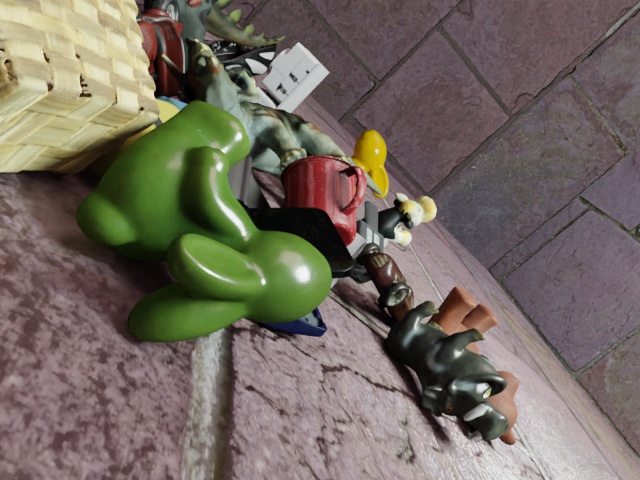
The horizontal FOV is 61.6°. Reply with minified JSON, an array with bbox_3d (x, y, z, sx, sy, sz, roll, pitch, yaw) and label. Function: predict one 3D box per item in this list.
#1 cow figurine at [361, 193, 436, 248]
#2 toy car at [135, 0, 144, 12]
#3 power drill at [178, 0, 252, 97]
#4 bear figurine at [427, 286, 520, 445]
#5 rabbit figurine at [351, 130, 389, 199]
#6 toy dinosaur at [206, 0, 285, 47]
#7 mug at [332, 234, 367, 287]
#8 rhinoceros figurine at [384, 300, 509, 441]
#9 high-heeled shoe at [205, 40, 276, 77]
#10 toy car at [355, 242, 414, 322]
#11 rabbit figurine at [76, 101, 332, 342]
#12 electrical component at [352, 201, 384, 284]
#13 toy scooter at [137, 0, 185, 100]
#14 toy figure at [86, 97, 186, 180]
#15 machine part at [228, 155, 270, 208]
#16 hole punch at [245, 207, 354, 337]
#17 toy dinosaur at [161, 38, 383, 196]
[{"bbox_3d":[0.116,-0.027,0.926,0.098,0.167,0.068,29,27,-54],"label":"cow figurine"},{"bbox_3d":[-0.277,-0.312,0.719,0.103,0.109,0.161,63,21,-7],"label":"toy car"},{"bbox_3d":[-0.181,-0.327,0.839,0.207,0.232,0.086,66,-13,0],"label":"power drill"},{"bbox_3d":[0.232,0.183,0.775,0.120,0.132,0.196,33,14,-39],"label":"bear figurine"},{"bbox_3d":[0.079,-0.149,1.146,0.162,0.173,0.122,42,11,-2],"label":"rabbit figurine"},{"bbox_3d":[-0.252,-0.428,0.906,0.471,0.198,0.105,25,29,-52],"label":"toy dinosaur"},{"bbox_3d":[-0.001,-0.002,0.702,0.107,0.080,0.109,39,18,7],"label":"mug"},{"bbox_3d":[0.158,0.160,0.665,0.191,0.112,0.073,42,-21,42],"label":"rhinoceros figurine"},{"bbox_3d":[-0.196,-0.399,1.088,0.086,0.145,0.248,54,14,31],"label":"high-heeled shoe"},{"bbox_3d":[0.107,0.078,0.767,0.089,0.053,0.202,54,-2,39],"label":"toy car"},{"bbox_3d":[-0.069,-0.002,0.384,0.170,0.121,0.159,34,30,3],"label":"rabbit figurine"},{"bbox_3d":[0.063,0.000,0.833,0.074,0.048,0.119,30,52,-48],"label":"electrical component"},{"bbox_3d":[-0.221,-0.231,0.675,0.184,0.075,0.135,-59,150,-59],"label":"toy scooter"},{"bbox_3d":[-0.155,-0.094,0.511,0.089,0.082,0.180,46,12,6],"label":"toy figure"},{"bbox_3d":[-0.078,-0.046,0.600,0.084,0.039,0.138,-99,162,-44],"label":"machine part"},{"bbox_3d":[-0.042,0.029,0.520,0.116,0.092,0.142,2,38,-21],"label":"hole punch"},{"bbox_3d":[-0.063,-0.138,0.750,0.192,0.131,0.404,57,22,22],"label":"toy dinosaur"}]
